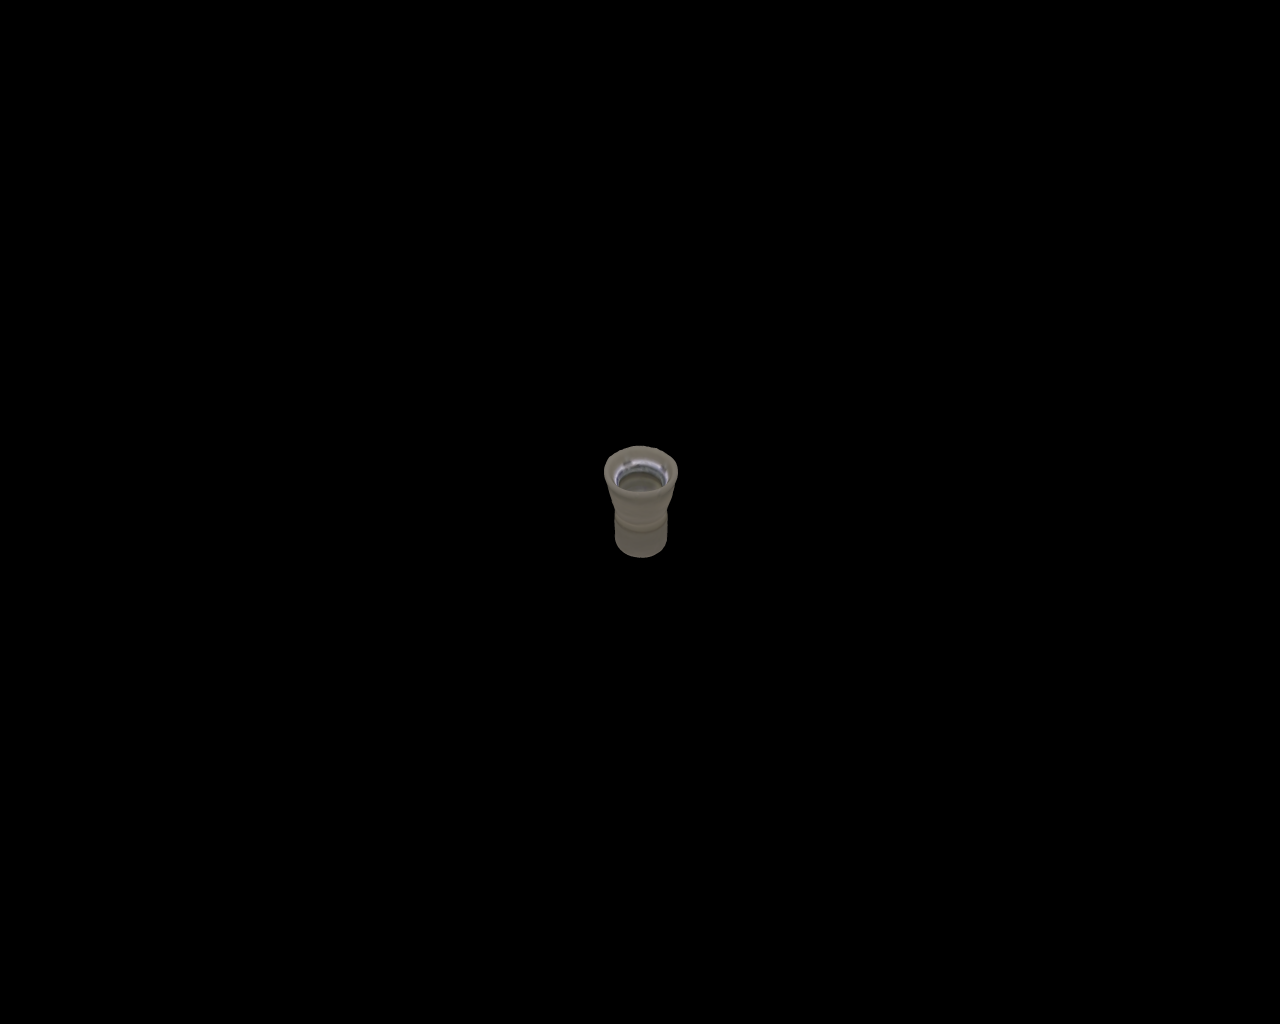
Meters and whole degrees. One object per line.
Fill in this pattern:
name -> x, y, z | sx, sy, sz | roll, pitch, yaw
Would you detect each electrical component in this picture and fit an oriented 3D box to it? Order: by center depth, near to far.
electrical component -> 0.001, -0.003, 0.650 | 0.044, 0.044, 0.065 | 0, -45, 0
